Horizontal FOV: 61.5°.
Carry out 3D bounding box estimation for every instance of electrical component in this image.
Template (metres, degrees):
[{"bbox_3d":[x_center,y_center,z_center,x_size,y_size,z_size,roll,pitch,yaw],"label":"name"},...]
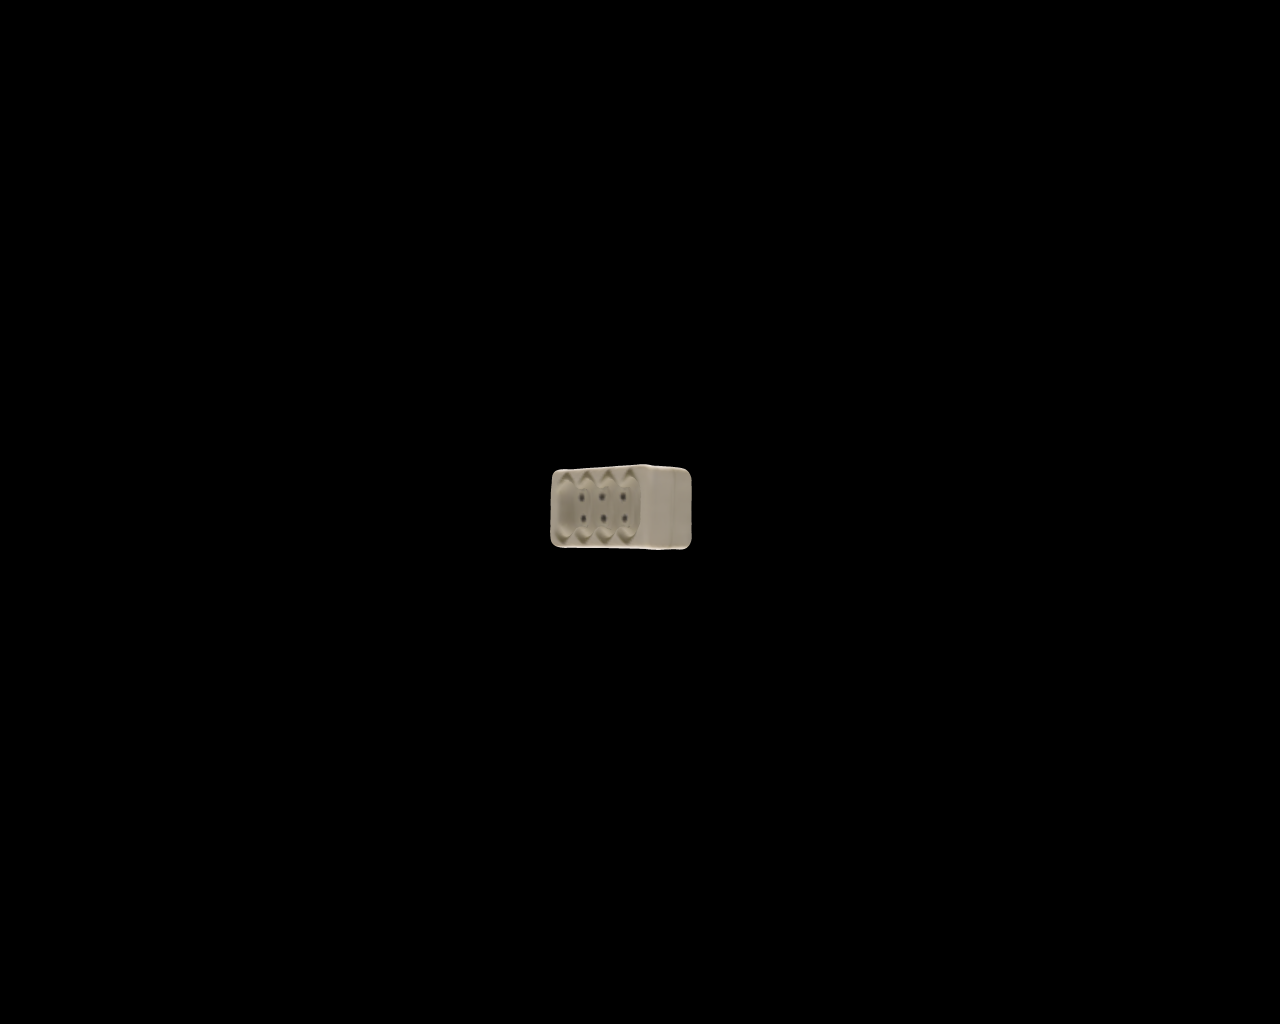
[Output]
[{"bbox_3d":[0.001,-0.003,0.650,0.083,0.047,0.076,0,0,44],"label":"electrical component"}]
